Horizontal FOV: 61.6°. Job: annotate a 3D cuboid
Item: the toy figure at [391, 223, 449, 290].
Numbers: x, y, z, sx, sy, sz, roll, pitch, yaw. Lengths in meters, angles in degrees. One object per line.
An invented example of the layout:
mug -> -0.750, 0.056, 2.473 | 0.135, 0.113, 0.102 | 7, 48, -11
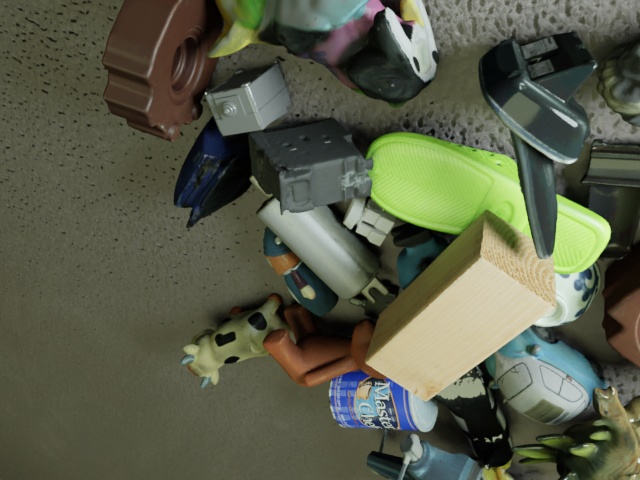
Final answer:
toy figure -> 0.153, 0.058, 0.687 | 0.089, 0.082, 0.180 | -10, 117, 33

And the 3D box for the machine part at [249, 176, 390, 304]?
machine part -> -0.001, -0.002, 0.719 | 0.243, 0.079, 0.079 | 44, 131, -11

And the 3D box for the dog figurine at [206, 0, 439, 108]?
dog figurine -> -0.009, -0.211, 0.550 | 0.219, 0.108, 0.191 | -6, 124, 35

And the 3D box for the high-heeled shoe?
high-heeled shoe -> 0.224, 0.226, 0.809 | 0.086, 0.145, 0.248 | -22, 84, 22

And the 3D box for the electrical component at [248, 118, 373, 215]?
electrical component -> -0.018, -0.092, 0.621 | 0.134, 0.115, 0.058 | -128, 32, -46

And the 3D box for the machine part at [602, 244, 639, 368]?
machine part -> 0.425, 0.071, 0.560 | 0.201, 0.087, 0.201 | 35, 130, -2

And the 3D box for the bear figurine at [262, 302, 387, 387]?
bear figurine -> 0.036, 0.152, 0.791 | 0.196, 0.120, 0.131 | -19, 108, 32

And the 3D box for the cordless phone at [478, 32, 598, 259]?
cordless phone -> 0.206, -0.087, 0.507 | 0.089, 0.147, 0.184 | -7, 121, 19

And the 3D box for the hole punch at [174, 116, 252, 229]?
hole punch -> -0.140, -0.097, 0.696 | 0.092, 0.116, 0.142 | 46, 131, -1

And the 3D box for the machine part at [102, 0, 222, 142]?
machine part -> -0.165, -0.197, 0.587 | 0.056, 0.179, 0.179 | 21, 131, 5

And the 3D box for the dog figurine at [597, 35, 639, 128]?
dog figurine -> 0.348, -0.113, 0.435 | 0.191, 0.121, 0.172 | -21, 83, 41

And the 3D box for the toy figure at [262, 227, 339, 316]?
toy figure -> -0.034, 0.042, 0.771 | 0.154, 0.058, 0.064 | 50, 166, -14

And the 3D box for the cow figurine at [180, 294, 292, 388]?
cow figurine -> -0.143, 0.170, 0.885 | 0.195, 0.127, 0.085 | -20, 111, 33

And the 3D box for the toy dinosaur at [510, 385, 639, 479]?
toy dinosaur -> 0.366, 0.292, 0.705 | 0.199, 0.105, 0.470 | -21, 136, 15

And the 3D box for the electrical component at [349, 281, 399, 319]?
electrical component -> 0.090, 0.087, 0.778 | 0.094, 0.021, 0.063 | 18, 130, 14

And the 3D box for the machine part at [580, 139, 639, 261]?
machine part -> 0.314, -0.038, 0.564 | 0.084, 0.039, 0.138 | 5, 125, 16

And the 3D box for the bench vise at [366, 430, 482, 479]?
bench vise -> 0.152, 0.371, 0.843 | 0.223, 0.129, 0.241 | 38, 155, -28

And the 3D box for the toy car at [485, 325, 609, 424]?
toy car -> 0.288, 0.185, 0.702 | 0.162, 0.103, 0.109 | 34, 133, 2

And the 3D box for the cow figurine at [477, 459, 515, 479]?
cow figurine -> 0.314, 0.427, 0.879 | 0.167, 0.068, 0.098 | 44, 146, 9
